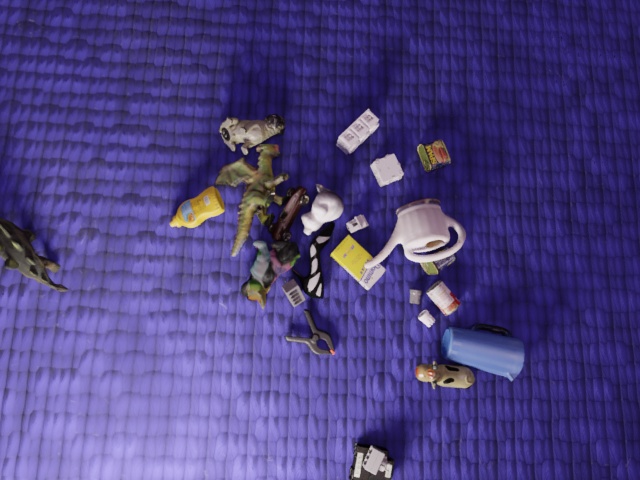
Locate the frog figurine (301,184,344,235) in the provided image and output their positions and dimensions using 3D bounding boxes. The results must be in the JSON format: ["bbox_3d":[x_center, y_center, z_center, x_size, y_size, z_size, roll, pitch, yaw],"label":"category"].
[{"bbox_3d":[0.005,-0.087,1.723,0.123,0.135,0.161,22,75,8],"label":"frog figurine"}]

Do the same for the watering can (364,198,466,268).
[{"bbox_3d":[0.306,-0.022,1.730,0.347,0.102,0.229,-11,58,6],"label":"watering can"}]

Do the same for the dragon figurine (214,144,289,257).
[{"bbox_3d":[-0.251,-0.166,1.752,0.245,0.120,0.414,33,75,19],"label":"dragon figurine"}]
